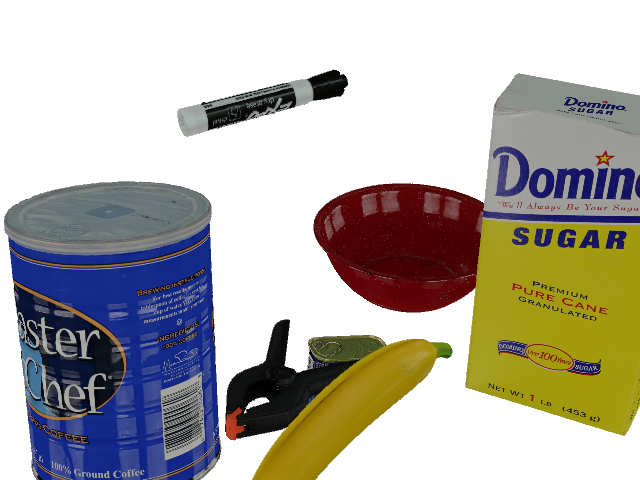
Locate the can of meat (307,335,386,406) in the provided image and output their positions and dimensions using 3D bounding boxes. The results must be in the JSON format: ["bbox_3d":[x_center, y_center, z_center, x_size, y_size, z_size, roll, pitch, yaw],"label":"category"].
[{"bbox_3d":[0.031,0.172,1.360,0.102,0.084,0.057,-1,24,-17],"label":"can of meat"}]

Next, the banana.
[{"bbox_3d":[0.013,0.128,0.723,0.037,0.197,0.069,44,-9,42],"label":"banana"}]

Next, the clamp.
[{"bbox_3d":[-0.043,0.137,1.067,0.120,0.039,0.171,25,36,38],"label":"clamp"}]

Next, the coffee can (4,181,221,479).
[{"bbox_3d":[-0.105,0.050,0.557,0.103,0.140,0.103,-1,19,0],"label":"coffee can"}]

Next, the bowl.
[{"bbox_3d":[0.073,0.012,0.883,0.162,0.055,0.162,1,30,-1],"label":"bowl"}]

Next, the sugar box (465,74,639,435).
[{"bbox_3d":[0.129,0.010,0.544,0.093,0.176,0.048,14,37,22],"label":"sugar box"}]

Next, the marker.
[{"bbox_3d":[-0.037,-0.094,0.720,0.121,0.020,0.020,-18,6,-20],"label":"marker"}]
